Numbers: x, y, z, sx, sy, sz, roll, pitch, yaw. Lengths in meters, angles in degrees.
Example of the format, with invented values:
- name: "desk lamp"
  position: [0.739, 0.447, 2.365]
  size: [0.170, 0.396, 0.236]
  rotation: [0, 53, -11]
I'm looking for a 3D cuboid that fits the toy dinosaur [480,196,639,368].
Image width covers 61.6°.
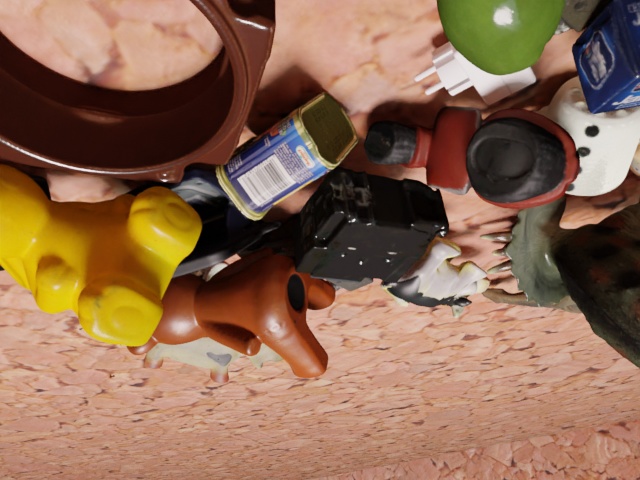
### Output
- name: "toy dinosaur"
  position: [0.315, 0.060, 0.521]
  size: [0.192, 0.405, 0.131]
  rotation: [-14, 124, -10]

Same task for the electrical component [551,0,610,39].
- name: "electrical component"
  position: [0.174, -0.171, 0.359]
  size: [0.102, 0.045, 0.078]
  rotation: [-30, 140, 35]

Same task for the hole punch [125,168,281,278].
- name: "hole punch"
  position: [-0.128, -0.018, 0.536]
  size: [0.142, 0.092, 0.116]
  rotation: [-20, -176, 19]

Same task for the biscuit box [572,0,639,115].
- name: "biscuit box"
  position: [0.289, -0.142, 0.379]
  size: [0.203, 0.059, 0.063]
  rotation: [-10, 169, -4]

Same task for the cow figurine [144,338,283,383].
- name: "cow figurine"
  position: [-0.139, 0.132, 0.761]
  size: [0.195, 0.085, 0.127]
  rotation: [14, 111, -8]

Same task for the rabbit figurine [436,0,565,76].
- name: "rabbit figurine"
  position: [0.110, -0.166, 0.263]
  size: [0.159, 0.121, 0.170]
  rotation: [22, 127, -11]

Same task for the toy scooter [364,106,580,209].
- name: "toy scooter"
  position: [0.141, -0.071, 0.457]
  size: [0.135, 0.075, 0.184]
  rotation: [0, -166, -44]

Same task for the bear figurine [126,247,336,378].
- name: "bear figurine"
  position: [-0.099, 0.082, 0.582]
  size: [0.196, 0.120, 0.131]
  rotation: [-15, 140, 26]

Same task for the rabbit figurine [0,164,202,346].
- name: "rabbit figurine"
  position: [-0.203, -0.006, 0.420]
  size: [0.173, 0.122, 0.162]
  rotation: [30, 165, -33]

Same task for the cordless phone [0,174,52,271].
- name: "cordless phone"
  position: [-0.353, -0.037, 0.466]
  size: [0.184, 0.088, 0.146]
  rotation: [16, -174, 10]

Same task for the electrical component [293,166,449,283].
- name: "electrical component"
  position: [0.039, -0.004, 0.512]
  size: [0.115, 0.058, 0.134]
  rotation: [8, 147, -18]

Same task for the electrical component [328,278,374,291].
- name: "electrical component"
  position: [0.037, 0.045, 0.719]
  size: [0.094, 0.021, 0.063]
  rotation: [-27, 143, 32]

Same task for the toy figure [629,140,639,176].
- name: "toy figure"
  position: [0.308, -0.102, 0.488]
  size: [0.058, 0.064, 0.154]
  rotation: [-29, 143, 2]

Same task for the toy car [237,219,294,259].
- name: "toy car"
  position: [-0.001, -0.002, 0.607]
  size: [0.202, 0.053, 0.089]
  rotation: [-14, 152, 11]

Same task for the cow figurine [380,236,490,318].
- name: "cow figurine"
  position: [0.144, 0.051, 0.649]
  size: [0.098, 0.068, 0.167]
  rotation: [-52, 137, 8]

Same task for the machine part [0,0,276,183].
- name: "machine part"
  position: [-0.138, -0.127, 0.339]
  size: [0.201, 0.087, 0.201]
  rotation: [8, 147, -20]

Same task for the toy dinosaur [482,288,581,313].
- name: "toy dinosaur"
  position: [0.452, 0.037, 0.710]
  size: [0.472, 0.105, 0.198]
  rotation: [-14, 157, 28]
